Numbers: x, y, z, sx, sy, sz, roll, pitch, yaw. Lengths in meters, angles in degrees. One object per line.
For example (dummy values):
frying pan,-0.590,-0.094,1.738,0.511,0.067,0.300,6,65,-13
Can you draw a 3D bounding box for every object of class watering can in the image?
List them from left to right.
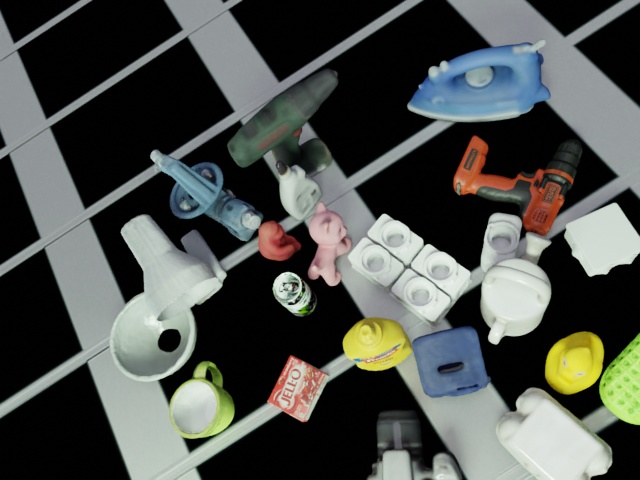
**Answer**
watering can,0.297,0.071,0.869,0.100,0.194,0.173,1,70,15

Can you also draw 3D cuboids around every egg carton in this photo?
egg carton,0.340,0.300,0.841,0.150,0.069,0.107,40,84,24

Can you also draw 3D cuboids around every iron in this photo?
iron,0.281,-0.296,1.039,0.258,0.142,0.118,-7,68,12

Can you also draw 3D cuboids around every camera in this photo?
camera,0.137,0.328,0.866,0.143,0.101,0.137,-7,69,12

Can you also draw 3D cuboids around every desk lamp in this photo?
desk lamp,-0.254,0.050,1.008,0.118,0.214,0.203,-38,65,-1

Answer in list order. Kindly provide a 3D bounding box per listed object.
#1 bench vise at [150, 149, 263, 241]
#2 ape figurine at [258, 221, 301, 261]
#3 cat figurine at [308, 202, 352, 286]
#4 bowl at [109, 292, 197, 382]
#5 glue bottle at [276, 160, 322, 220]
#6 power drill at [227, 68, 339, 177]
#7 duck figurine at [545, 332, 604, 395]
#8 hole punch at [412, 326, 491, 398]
bench vise,-0.201,-0.094,1.045,0.207,0.220,0.121,9,73,18
ape figurine,-0.084,-0.004,1.052,0.076,0.092,0.078,-17,67,8
cat figurine,0.009,0.004,1.010,0.067,0.118,0.128,12,73,18
bowl,-0.291,0.178,1.046,0.167,0.075,0.167,-5,69,13
glue bottle,-0.047,-0.100,1.033,0.037,0.173,0.078,36,82,24
power drill,-0.048,-0.194,1.049,0.229,0.209,0.075,-33,65,1
duck figurine,0.388,0.181,0.864,0.077,0.086,0.104,38,83,24
hole punch,0.207,0.194,0.903,0.108,0.091,0.101,-15,67,9
